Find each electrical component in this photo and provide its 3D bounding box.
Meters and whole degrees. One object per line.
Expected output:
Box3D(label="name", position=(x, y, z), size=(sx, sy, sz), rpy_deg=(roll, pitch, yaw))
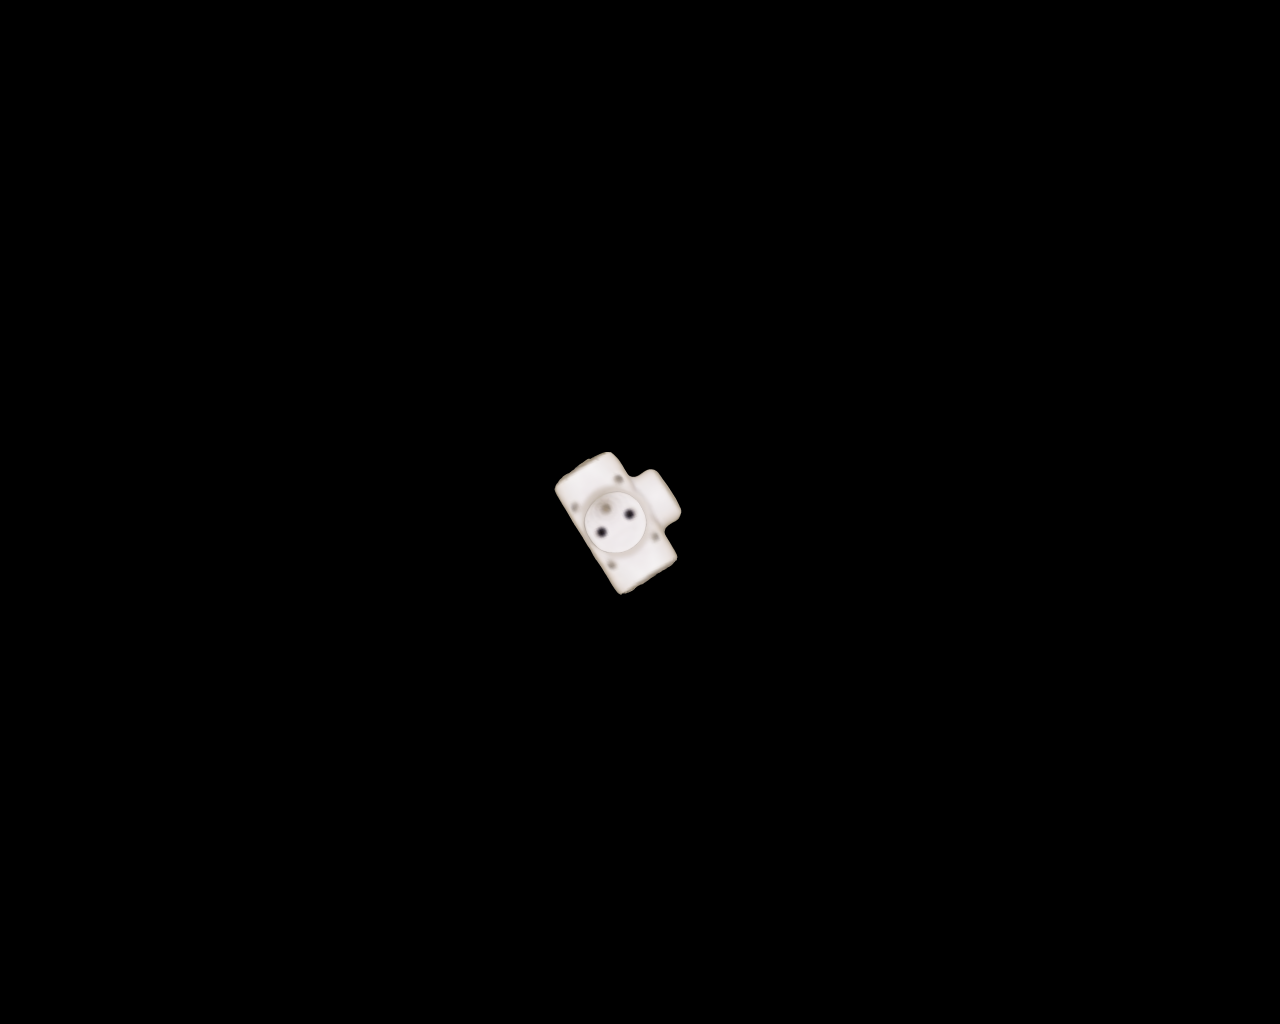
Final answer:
Box3D(label="electrical component", position=(0.001, -0.003, 0.650), size=(0.079, 0.077, 0.044), rpy_deg=(-32, -4, -2))
